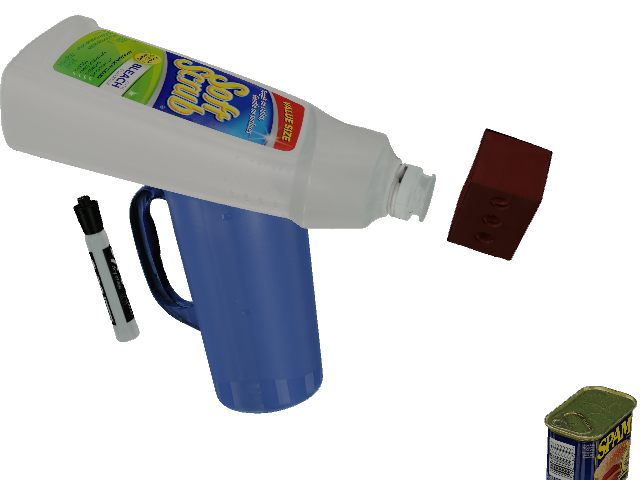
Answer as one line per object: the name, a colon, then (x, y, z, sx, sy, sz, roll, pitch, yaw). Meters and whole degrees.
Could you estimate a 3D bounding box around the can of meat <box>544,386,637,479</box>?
can of meat: (0.255, 0.198, 1.011, 0.058, 0.084, 0.101, 14, 25, 38)

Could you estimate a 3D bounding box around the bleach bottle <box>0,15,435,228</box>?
bleach bottle: (-0.054, -0.063, 0.626, 0.251, 0.068, 0.102, 16, 36, 12)

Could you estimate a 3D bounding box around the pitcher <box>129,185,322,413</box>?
pitcher: (-0.078, 0.038, 1.025, 0.144, 0.243, 0.149, -20, 21, -32)

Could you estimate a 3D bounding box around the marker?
marker: (-0.167, 0.022, 0.833, 0.020, 0.121, 0.020, -12, 20, 4)

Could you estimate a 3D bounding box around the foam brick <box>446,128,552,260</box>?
foam brick: (0.131, -0.033, 0.785, 0.053, 0.051, 0.078, 18, -35, 5)
